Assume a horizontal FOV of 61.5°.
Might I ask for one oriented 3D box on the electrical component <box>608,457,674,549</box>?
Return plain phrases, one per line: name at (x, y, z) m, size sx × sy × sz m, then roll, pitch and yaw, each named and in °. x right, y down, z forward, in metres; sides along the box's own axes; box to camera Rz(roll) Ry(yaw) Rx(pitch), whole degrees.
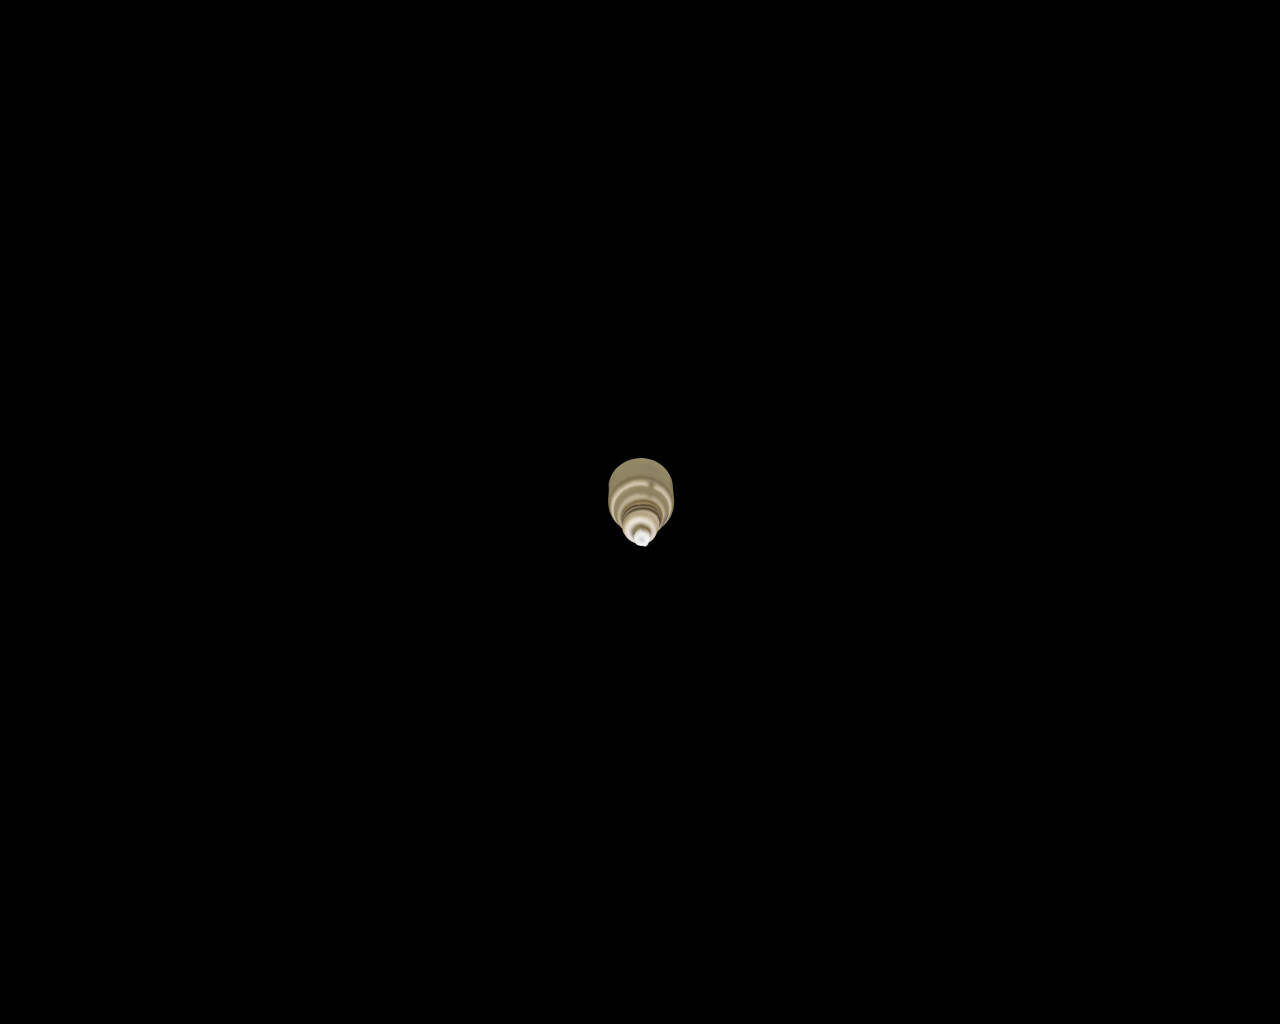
electrical component at (0.001, -0.003, 0.650) m, size 0.040 × 0.040 × 0.078 m, roll 0°, pitch 28°, yaw 0°
